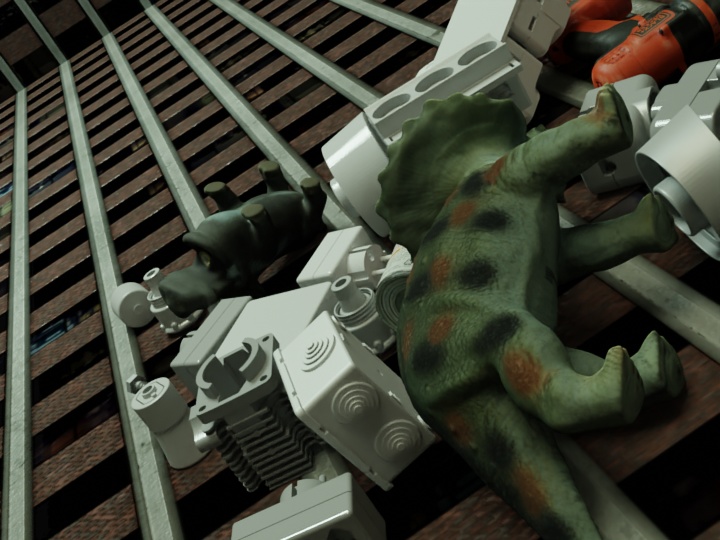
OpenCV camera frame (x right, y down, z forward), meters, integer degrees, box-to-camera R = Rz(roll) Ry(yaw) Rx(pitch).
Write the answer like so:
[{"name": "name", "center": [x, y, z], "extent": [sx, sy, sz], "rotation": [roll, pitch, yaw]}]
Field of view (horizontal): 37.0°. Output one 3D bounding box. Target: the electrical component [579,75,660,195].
[{"name": "electrical component", "center": [0.209, -0.108, 0.843], "extent": [0.059, 0.053, 0.095], "rotation": [-14, 32, 34]}]

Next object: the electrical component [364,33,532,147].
[{"name": "electrical component", "center": [0.074, -0.133, 0.884], "extent": [0.121, 0.063, 0.078], "rotation": [-31, 26, 2]}]

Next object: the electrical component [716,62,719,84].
[{"name": "electrical component", "center": [0.269, -0.079, 0.614], "extent": [0.089, 0.150, 0.062], "rotation": [-44, 29, -22]}]

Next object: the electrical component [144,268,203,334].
[{"name": "electrical component", "center": [-0.183, 0.027, 1.033], "extent": [0.048, 0.062, 0.048], "rotation": [-26, 27, 14]}]

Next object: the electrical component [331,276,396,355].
[{"name": "electrical component", "center": [0.001, 0.033, 0.818], "extent": [0.048, 0.062, 0.048], "rotation": [-26, 27, 14]}]

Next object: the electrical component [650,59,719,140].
[{"name": "electrical component", "center": [0.258, -0.113, 0.797], "extent": [0.059, 0.053, 0.095], "rotation": [-2, 39, 46]}]

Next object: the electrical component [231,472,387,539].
[{"name": "electrical component", "center": [-0.031, 0.154, 0.659], "extent": [0.083, 0.047, 0.075], "rotation": [-26, 26, 12]}]

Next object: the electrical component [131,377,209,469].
[{"name": "electrical component", "center": [-0.146, 0.116, 0.833], "extent": [0.044, 0.065, 0.044], "rotation": [-26, 26, 14]}]

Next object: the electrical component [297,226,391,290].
[{"name": "electrical component", "center": [0.000, 0.000, 0.893], "extent": [0.077, 0.047, 0.065], "rotation": [-11, 33, 37]}]

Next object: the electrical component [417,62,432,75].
[{"name": "electrical component", "center": [0.096, -0.187, 1.109], "extent": [0.080, 0.051, 0.080], "rotation": [-26, 27, 14]}]

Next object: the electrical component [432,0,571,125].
[{"name": "electrical component", "center": [0.125, -0.199, 1.015], "extent": [0.105, 0.060, 0.186], "rotation": [-8, 56, 57]}]

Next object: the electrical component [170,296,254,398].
[{"name": "electrical component", "center": [-0.127, 0.069, 0.914], "extent": [0.076, 0.047, 0.083], "rotation": [-8, 35, 41]}]

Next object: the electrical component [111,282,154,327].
[{"name": "electrical component", "center": [-0.237, 0.032, 1.109], "extent": [0.040, 0.040, 0.078], "rotation": [-39, 27, -13]}]

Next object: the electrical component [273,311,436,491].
[{"name": "electrical component", "center": [-0.003, 0.082, 0.698], "extent": [0.048, 0.100, 0.099], "rotation": [-44, 25, 5]}]

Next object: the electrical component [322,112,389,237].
[{"name": "electrical component", "center": [0.009, -0.079, 0.960], "extent": [0.060, 0.108, 0.108], "rotation": [-34, 25, 11]}]

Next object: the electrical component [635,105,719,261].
[{"name": "electrical component", "center": [0.225, -0.056, 0.688], "extent": [0.064, 0.099, 0.099], "rotation": [-38, 26, 4]}]

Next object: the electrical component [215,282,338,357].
[{"name": "electrical component", "center": [-0.060, 0.062, 0.850], "extent": [0.100, 0.048, 0.099], "rotation": [-14, 31, 33]}]
